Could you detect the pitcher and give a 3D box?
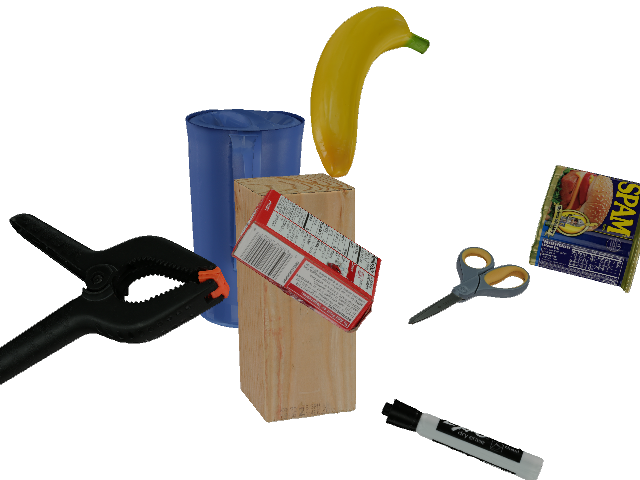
[{"bbox_3d":[-0.087,-0.024,1.217,0.145,0.243,0.148,16,22,39],"label":"pitcher"}]

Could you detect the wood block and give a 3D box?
[{"bbox_3d":[-0.023,0.049,0.977,0.090,0.206,0.091,-5,14,-18],"label":"wood block"}]

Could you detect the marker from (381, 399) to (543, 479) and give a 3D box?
[{"bbox_3d":[0.102,0.145,0.780,0.121,0.020,0.020,21,4,11],"label":"marker"}]

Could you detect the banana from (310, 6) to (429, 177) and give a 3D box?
[{"bbox_3d":[0.030,-0.127,0.811,0.069,0.197,0.037,38,-42,-6],"label":"banana"}]

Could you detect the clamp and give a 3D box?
[{"bbox_3d":[-0.178,0.033,0.862,0.210,0.164,0.036,-10,-36,8],"label":"clamp"}]

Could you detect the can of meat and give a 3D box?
[{"bbox_3d":[0.227,-0.013,0.892,0.084,0.057,0.102,14,45,15],"label":"can of meat"}]

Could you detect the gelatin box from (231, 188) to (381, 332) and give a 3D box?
[{"bbox_3d":[-0.007,0.012,0.662,0.089,0.030,0.073,34,19,-6],"label":"gelatin box"}]

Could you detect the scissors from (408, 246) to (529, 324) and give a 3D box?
[{"bbox_3d":[0.155,0.048,1.228,0.201,0.016,0.096,-10,40,-33],"label":"scissors"}]
